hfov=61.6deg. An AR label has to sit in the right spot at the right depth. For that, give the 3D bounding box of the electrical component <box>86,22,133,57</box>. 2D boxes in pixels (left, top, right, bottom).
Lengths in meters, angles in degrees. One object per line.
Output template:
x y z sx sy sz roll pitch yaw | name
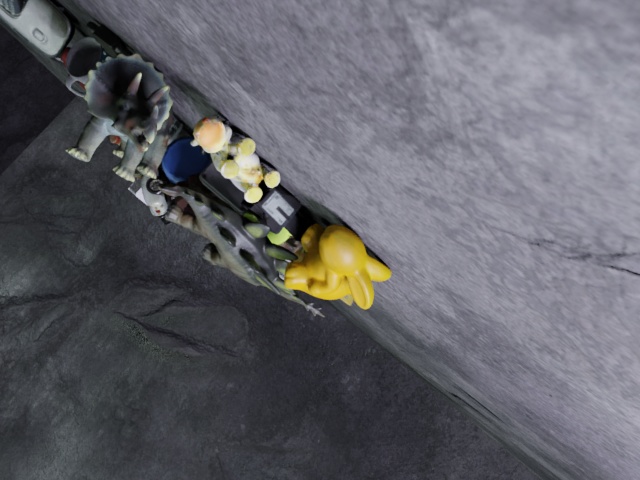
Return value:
-0.339 -0.317 0.881 0.094 0.021 0.063 37 170 9 | electrical component

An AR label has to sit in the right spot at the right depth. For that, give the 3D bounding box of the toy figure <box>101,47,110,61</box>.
-0.353 -0.292 0.982 0.064 0.058 0.154 3 159 15 | toy figure

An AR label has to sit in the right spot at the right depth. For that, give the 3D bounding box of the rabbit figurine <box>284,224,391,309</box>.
0.028 0.041 0.864 0.162 0.122 0.173 36 154 7 | rabbit figurine

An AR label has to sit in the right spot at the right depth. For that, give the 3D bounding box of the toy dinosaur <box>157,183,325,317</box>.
-0.133 0.028 1.005 0.199 0.105 0.470 27 169 37 | toy dinosaur

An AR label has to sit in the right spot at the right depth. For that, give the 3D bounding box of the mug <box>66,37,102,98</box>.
-0.419 -0.311 1.020 0.081 0.109 0.107 45 -173 23 | mug

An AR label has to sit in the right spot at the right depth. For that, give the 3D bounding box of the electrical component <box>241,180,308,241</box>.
-0.071 -0.050 0.948 0.119 0.075 0.048 42 172 -32 | electrical component

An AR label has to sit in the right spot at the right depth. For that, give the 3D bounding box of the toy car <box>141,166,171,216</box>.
-0.370 -0.150 1.181 0.073 0.056 0.202 99 156 -67 | toy car

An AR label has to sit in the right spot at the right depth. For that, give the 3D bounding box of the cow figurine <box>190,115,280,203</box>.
-0.140 -0.136 0.819 0.098 0.068 0.167 41 174 43 | cow figurine

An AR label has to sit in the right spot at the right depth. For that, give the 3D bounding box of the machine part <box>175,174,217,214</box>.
-0.224 -0.090 1.144 0.179 0.179 0.056 65 -165 -73 | machine part

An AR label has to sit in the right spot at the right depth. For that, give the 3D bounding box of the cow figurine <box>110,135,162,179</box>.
-0.434 -0.239 1.282 0.127 0.086 0.195 26 -126 -68 | cow figurine

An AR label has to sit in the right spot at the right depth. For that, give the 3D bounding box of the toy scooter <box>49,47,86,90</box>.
-0.472 -0.353 1.137 0.135 0.075 0.184 21 180 2 | toy scooter

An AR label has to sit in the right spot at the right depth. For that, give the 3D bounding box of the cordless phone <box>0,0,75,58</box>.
-0.509 -0.413 0.946 0.146 0.089 0.184 43 168 -18 | cordless phone

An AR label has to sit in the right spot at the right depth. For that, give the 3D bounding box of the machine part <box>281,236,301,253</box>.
-0.112 -0.033 1.228 0.243 0.079 0.079 32 169 45 | machine part

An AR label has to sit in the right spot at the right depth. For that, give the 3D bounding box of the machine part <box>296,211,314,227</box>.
-0.002 -0.003 1.017 0.139 0.039 0.084 40 168 10 | machine part

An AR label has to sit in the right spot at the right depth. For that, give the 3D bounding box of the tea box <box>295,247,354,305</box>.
0.015 0.067 1.220 0.170 0.068 0.098 31 169 44 | tea box

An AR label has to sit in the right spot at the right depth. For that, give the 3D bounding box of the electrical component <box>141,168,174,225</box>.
-0.373 -0.101 1.286 0.134 0.058 0.115 151 96 -80 | electrical component

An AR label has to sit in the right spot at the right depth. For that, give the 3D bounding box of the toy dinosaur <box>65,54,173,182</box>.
-0.309 -0.210 0.929 0.131 0.192 0.405 29 -171 -11 | toy dinosaur
